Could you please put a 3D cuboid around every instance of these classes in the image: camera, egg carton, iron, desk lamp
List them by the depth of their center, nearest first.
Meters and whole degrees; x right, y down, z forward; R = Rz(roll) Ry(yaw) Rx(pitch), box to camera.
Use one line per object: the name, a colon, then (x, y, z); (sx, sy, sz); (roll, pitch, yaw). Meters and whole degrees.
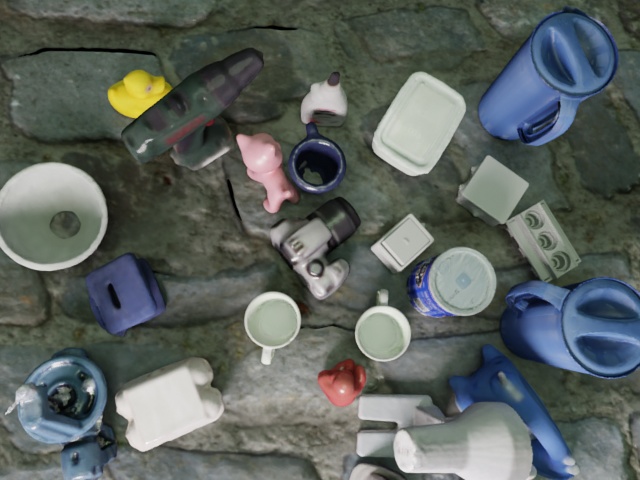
desk lamp: (0.170, 0.291, 0.833); (0.203, 0.213, 0.118); (2, 81, -6)
egg carton: (-0.228, 0.246, 0.869); (0.150, 0.069, 0.107); (-23, 84, -9)
iron: (0.327, 0.289, 0.888); (0.119, 0.141, 0.258); (-41, 87, -10)
camera: (0.008, 0.003, 0.918); (0.137, 0.100, 0.143); (-38, 87, -10)

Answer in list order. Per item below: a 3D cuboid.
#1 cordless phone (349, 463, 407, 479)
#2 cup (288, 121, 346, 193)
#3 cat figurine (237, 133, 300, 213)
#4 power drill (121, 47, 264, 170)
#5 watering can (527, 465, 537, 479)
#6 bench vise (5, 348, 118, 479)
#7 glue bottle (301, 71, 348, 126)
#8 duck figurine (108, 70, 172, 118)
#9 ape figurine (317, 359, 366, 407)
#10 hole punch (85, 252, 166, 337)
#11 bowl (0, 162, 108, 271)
cordless phone: (0.089, 0.411, 0.820); (0.094, 0.185, 0.148); (12, 80, -4)
cup: (-0.010, -0.126, 0.940); (0.092, 0.095, 0.118); (-9, 82, -7)
cat figurine: (-0.081, -0.116, 0.919); (0.067, 0.117, 0.128); (-30, 85, -10)
power drill: (-0.183, -0.186, 0.872); (0.230, 0.208, 0.075); (-36, 86, -10)
watering can: (0.286, 0.415, 0.837); (0.101, 0.194, 0.173); (-17, 83, -8)
bench vise: (-0.337, 0.248, 0.780); (0.121, 0.219, 0.207); (-33, 86, -10)
glue bottle: (0.012, -0.229, 0.919); (0.078, 0.173, 0.037); (0, 81, -6)
duck figurine: (-0.295, -0.245, 0.931); (0.104, 0.086, 0.077); (-5, 81, -7)
ape figurine: (0.035, 0.223, 0.891); (0.078, 0.092, 0.076); (11, 80, -4)
hole punch: (-0.301, 0.085, 0.876); (0.101, 0.091, 0.108); (-25, 84, -9)
bowl: (-0.408, -0.032, 0.891); (0.167, 0.074, 0.167); (1, 81, -6)
